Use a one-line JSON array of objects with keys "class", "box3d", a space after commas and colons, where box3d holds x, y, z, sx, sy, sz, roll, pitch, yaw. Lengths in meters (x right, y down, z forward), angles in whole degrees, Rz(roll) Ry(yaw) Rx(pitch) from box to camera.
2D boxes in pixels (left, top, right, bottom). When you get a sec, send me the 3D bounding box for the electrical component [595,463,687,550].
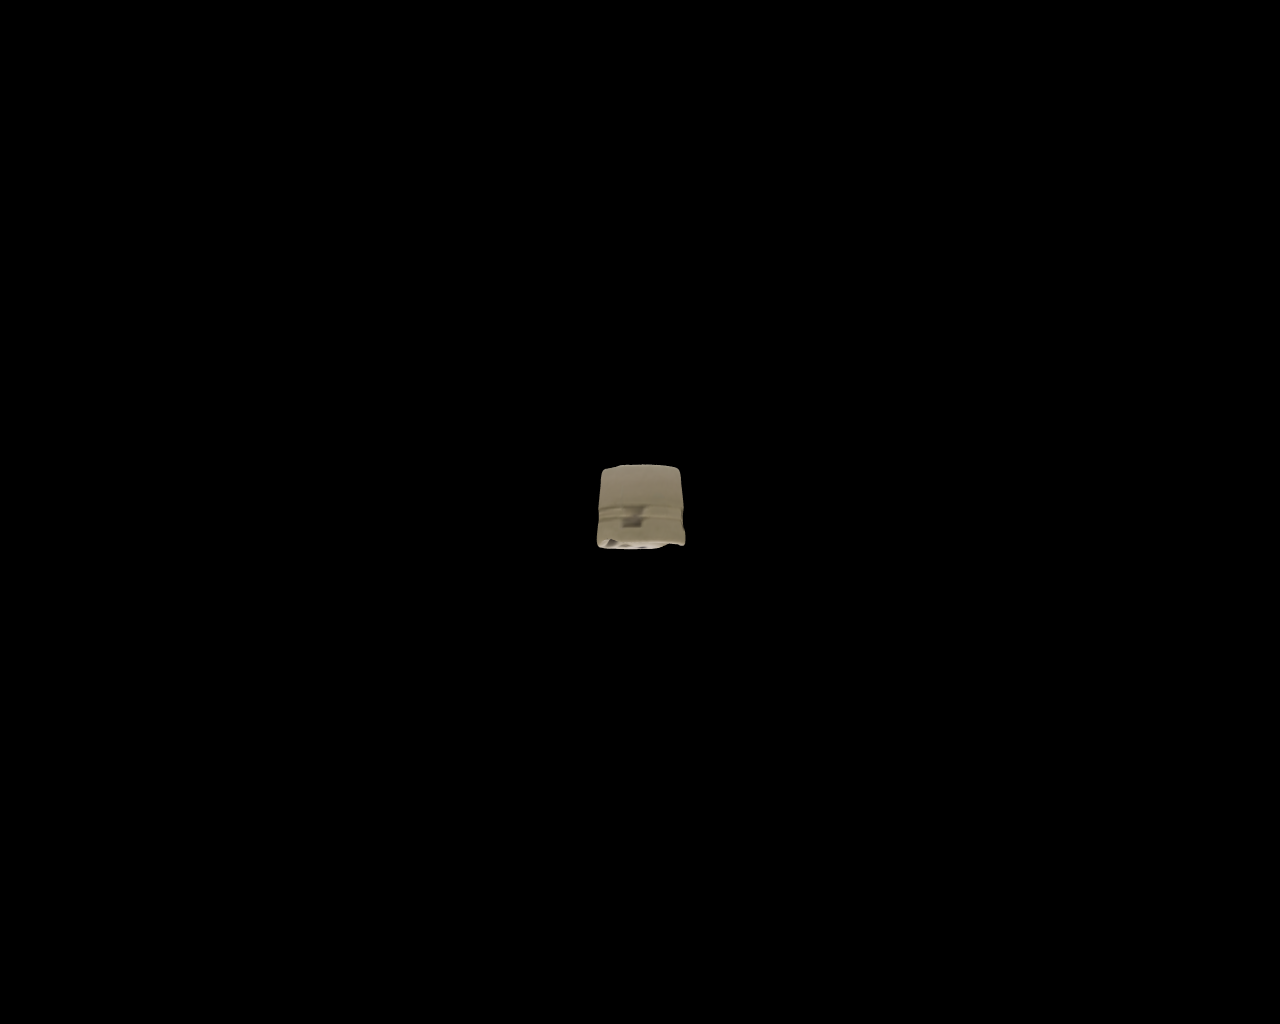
[{"class": "electrical component", "box3d": [0.001, -0.003, 0.650, 0.055, 0.047, 0.055, 0, -7, 0]}]
